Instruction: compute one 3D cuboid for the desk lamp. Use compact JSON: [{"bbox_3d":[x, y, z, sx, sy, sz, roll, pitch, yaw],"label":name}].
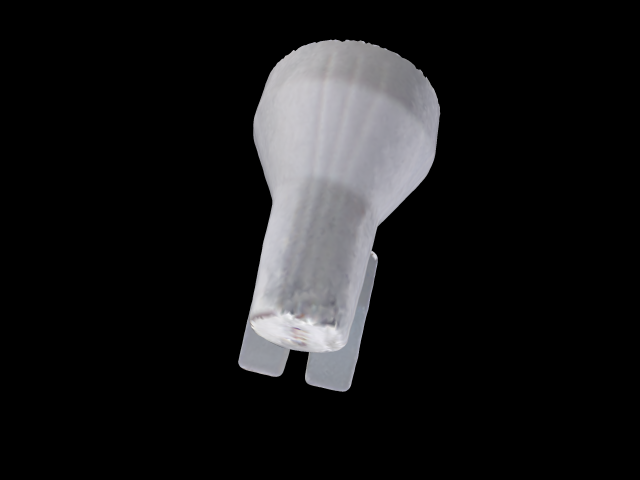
[{"bbox_3d":[0.004,0.001,0.400,0.118,0.213,0.203,11,79,3],"label":"desk lamp"}]
